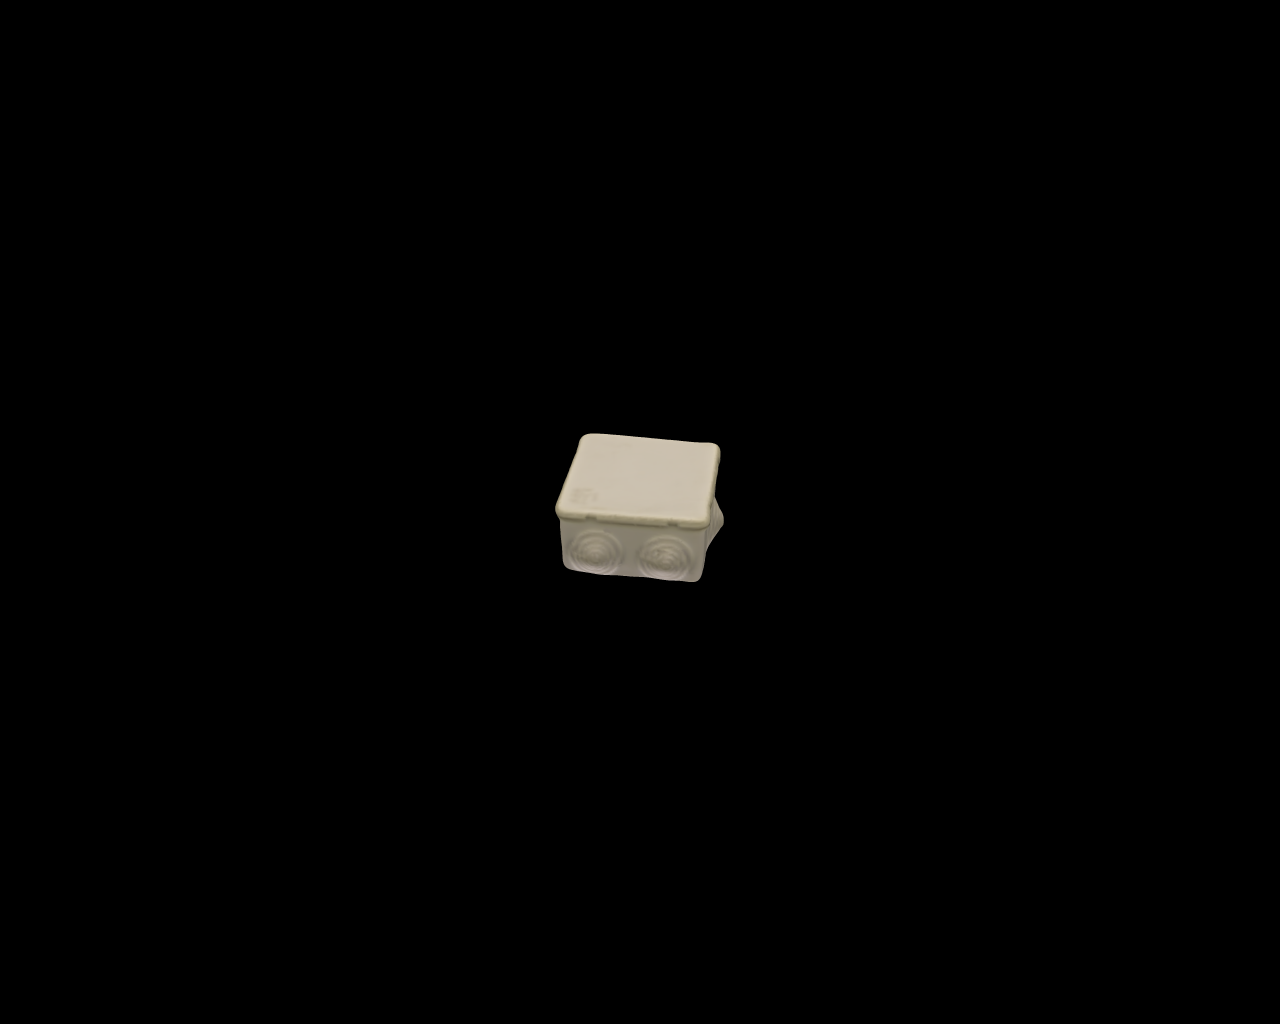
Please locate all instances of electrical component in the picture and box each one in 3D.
[{"bbox_3d":[0.001,-0.003,0.650,0.100,0.048,0.100,5,36,7],"label":"electrical component"}]
